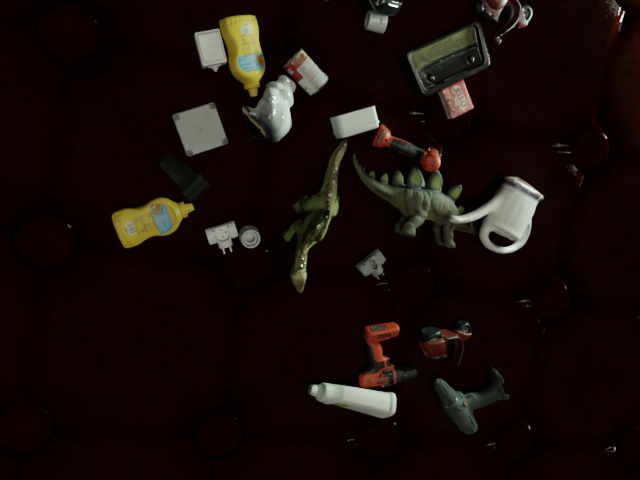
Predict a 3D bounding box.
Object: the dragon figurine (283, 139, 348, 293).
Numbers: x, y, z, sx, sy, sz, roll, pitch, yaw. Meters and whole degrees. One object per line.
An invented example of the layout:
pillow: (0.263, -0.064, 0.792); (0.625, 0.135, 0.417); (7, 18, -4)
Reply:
dragon figurine: (0.004, -0.066, 1.310); (0.122, 0.245, 0.408); (19, 97, -13)

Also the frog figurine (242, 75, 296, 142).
frog figurine: (-0.106, -0.329, 1.298); (0.161, 0.124, 0.134); (-43, 141, -12)

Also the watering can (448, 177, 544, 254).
watering can: (0.522, -0.082, 1.489); (0.345, 0.105, 0.224); (22, 96, -37)
